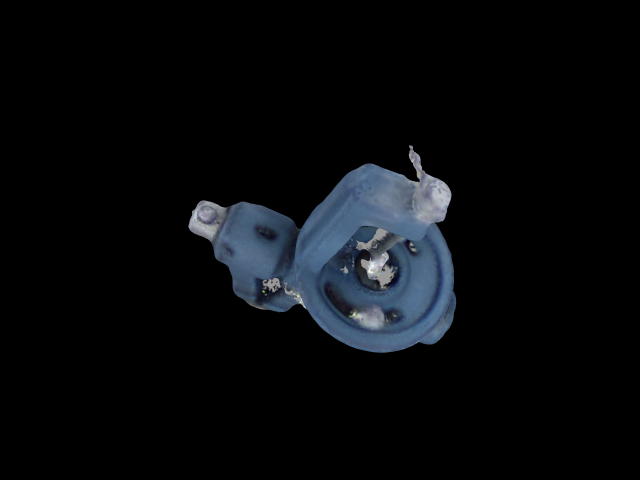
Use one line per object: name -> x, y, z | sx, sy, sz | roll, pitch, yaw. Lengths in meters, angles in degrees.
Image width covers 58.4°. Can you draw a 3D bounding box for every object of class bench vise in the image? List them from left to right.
bench vise -> 0.003, 0.012, 0.395 | 0.207, 0.220, 0.121 | 0, 67, 0
